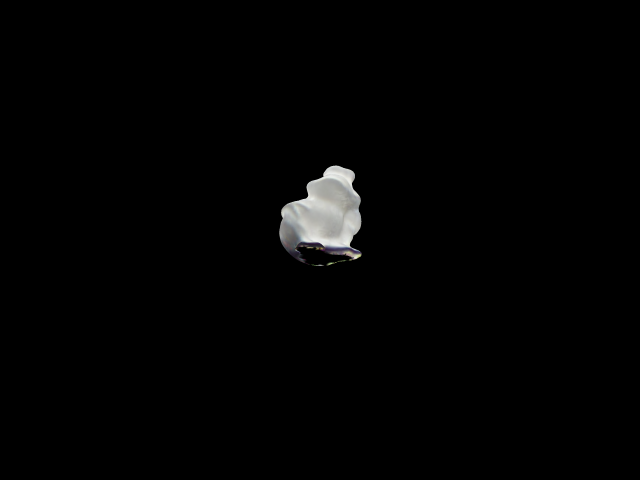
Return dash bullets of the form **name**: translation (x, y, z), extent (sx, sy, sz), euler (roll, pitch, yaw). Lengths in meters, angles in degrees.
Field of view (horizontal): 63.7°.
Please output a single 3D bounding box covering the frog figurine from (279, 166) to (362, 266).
- **frog figurine**: translation (0.003, -0.043, 0.850), extent (0.137, 0.162, 0.120), euler (4, -23, -10)
